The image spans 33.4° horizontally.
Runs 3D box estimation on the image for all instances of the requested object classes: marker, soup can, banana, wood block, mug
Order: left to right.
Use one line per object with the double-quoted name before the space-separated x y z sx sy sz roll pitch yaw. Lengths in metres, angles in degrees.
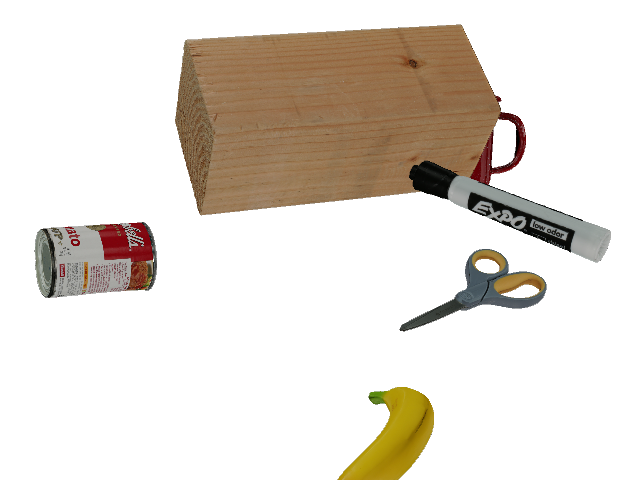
"soup can" -0.217 0.019 1.029 0.102 0.068 0.069 -4 2 -28
"wood block" 0.009 -0.088 0.762 0.205 0.091 0.090 -7 -33 -18
"banana" 0.057 0.166 0.881 0.070 0.037 0.197 -29 7 20
"mug" 0.128 -0.090 0.972 0.117 0.081 0.093 4 16 12
"marker" 0.103 -0.019 0.600 0.121 0.020 0.020 24 12 28

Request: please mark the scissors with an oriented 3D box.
"scissors" 0.144 0.048 1.100 0.201 0.016 0.096 -6 40 -29
